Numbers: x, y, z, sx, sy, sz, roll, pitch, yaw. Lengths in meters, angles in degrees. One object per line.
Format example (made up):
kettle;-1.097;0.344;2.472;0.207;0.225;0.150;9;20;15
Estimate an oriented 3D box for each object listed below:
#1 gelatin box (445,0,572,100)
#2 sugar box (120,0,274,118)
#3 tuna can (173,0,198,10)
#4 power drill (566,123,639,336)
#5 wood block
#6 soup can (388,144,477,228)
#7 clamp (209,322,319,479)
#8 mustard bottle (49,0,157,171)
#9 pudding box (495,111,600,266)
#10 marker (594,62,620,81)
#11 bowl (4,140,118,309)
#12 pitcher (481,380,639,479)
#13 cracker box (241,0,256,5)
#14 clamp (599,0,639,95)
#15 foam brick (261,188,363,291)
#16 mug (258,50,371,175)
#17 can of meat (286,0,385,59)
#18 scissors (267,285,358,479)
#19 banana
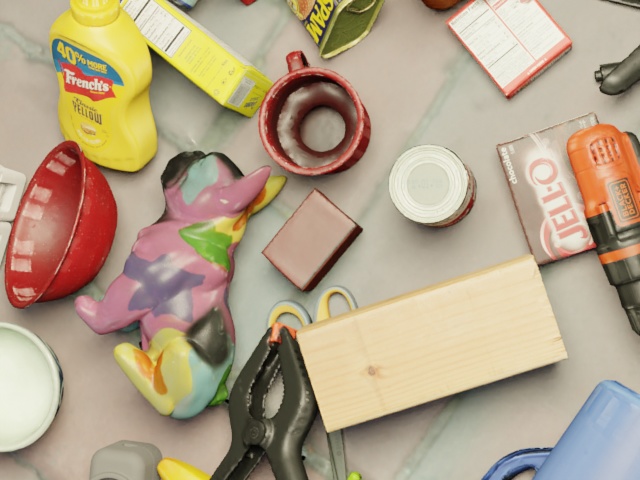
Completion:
gelatin box;0.166;-0.181;0.940;0.073;0.030;0.089;-40;81;10
sugar box;-0.130;-0.184;0.974;0.176;0.093;0.048;37;96;11
tuna can;-0.145;-0.249;0.981;0.086;0.086;0.034;38;98;10
power drill;0.311;-0.026;0.869;0.187;0.057;0.184;-18;88;-5
wood block;0.094;0.086;0.912;0.206;0.090;0.091;-18;87;6
soup can;0.098;-0.045;0.916;0.068;0.102;0.068;0;89;12
clamp;-0.039;0.177;0.927;0.165;0.036;0.210;3;72;40
mustard bottle;-0.193;-0.151;0.945;0.096;0.192;0.058;28;52;17
pudding box;0.212;-0.043;0.923;0.090;0.039;0.113;-19;86;11
marker;0.297;-0.153;0.916;0.121;0.020;0.020;-10;87;12
bowl;-0.233;-0.008;0.988;0.162;0.055;0.162;-32;48;44
pitcher;0.211;0.237;0.883;0.149;0.145;0.243;31;92;-1
cracker box;-0.017;-0.309;0.914;0.214;0.164;0.072;-34;80;10
clamp;0.301;-0.183;0.897;0.171;0.039;0.120;-6;75;14
foam brick;-0.006;0.001;0.962;0.051;0.053;0.078;40;93;9
mug;-0.004;-0.112;0.950;0.093;0.081;0.117;-22;85;11
can of meat;0.008;-0.224;0.940;0.057;0.102;0.084;-30;79;-21
scissors;-0.009;0.140;0.981;0.096;0.016;0.202;7;91;14
banana;-0.056;0.239;0.979;0.198;0.037;0.069;0;88;15
